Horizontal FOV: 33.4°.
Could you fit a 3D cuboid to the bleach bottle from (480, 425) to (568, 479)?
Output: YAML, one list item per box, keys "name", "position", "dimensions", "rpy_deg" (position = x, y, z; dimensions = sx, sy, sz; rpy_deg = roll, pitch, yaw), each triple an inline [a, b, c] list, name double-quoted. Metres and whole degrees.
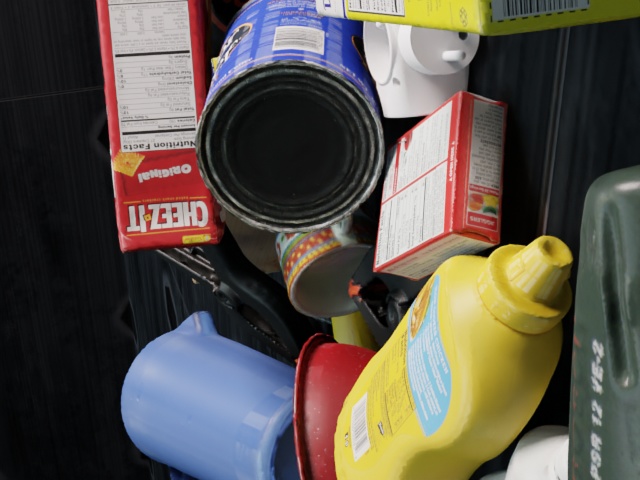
- name: "bleach bottle"
  position: [0.096, 0.159, 0.533]
  dimensions: [0.251, 0.068, 0.102]
  rpy_deg: [102, 154, -50]

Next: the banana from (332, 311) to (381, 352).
- name: "banana"
  position: [0.034, 0.106, 0.781]
  dimensions: [0.069, 0.037, 0.198]
  rpy_deg: [-22, -76, -86]

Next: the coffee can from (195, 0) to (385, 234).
- name: "coffee can"
  position: [-0.015, -0.081, 0.630]
  dimensions: [0.140, 0.103, 0.103]
  rpy_deg: [-88, -3, -61]

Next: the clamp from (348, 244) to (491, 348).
- name: "clamp"
  position: [0.061, 0.032, 0.627]
  dimensions: [0.172, 0.039, 0.120]
  rpy_deg: [-145, 54, -60]

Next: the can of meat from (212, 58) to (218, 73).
- name: "can of meat"
  position: [-0.070, -0.186, 0.933]
  dimensions: [0.084, 0.057, 0.102]
  rpy_deg: [145, 114, -71]

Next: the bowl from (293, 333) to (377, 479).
- name: "bowl"
  position: [0.038, 0.133, 0.664]
  dimensions: [0.162, 0.055, 0.162]
  rpy_deg: [-13, -90, -73]

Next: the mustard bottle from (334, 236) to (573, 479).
- name: "mustard bottle"
  position: [0.065, 0.064, 0.512]
  dimensions: [0.192, 0.058, 0.096]
  rpy_deg: [118, 160, -45]

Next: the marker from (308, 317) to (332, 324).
- name: "marker"
  position: [0.007, 0.059, 0.877]
  dimensions: [0.121, 0.020, 0.020]
  rpy_deg: [180, 81, -75]

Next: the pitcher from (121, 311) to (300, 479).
- name: "pitcher"
  position: [-0.064, 0.167, 0.913]
  dimensions: [0.243, 0.144, 0.149]
  rpy_deg: [9, 138, 57]

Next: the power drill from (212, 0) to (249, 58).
- name: "power drill"
  position: [-0.042, -0.121, 0.798]
  dimensions: [0.185, 0.057, 0.188]
  rpy_deg: [-29, 73, 57]

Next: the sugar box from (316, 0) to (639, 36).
- name: "sugar box"
  position: [0.065, -0.108, 0.414]
  dimensions: [0.176, 0.093, 0.048]
  rpy_deg: [-145, 48, -71]

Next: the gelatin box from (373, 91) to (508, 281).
- name: "gelatin box"
  position: [0.061, -0.024, 0.542]
  dimensions: [0.089, 0.030, 0.073]
  rpy_deg: [145, 135, -64]

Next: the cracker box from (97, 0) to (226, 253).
- name: "cracker box"
  position: [-0.104, -0.111, 0.729]
  dimensions: [0.164, 0.072, 0.214]
  rpy_deg: [-111, 17, -79]

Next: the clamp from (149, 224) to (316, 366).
- name: "clamp"
  position: [-0.071, 0.032, 0.906]
  dimensions: [0.210, 0.036, 0.165]
  rpy_deg: [43, 156, -3]

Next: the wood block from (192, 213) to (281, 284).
- name: "wood block"
  position: [-0.073, -0.048, 0.965]
  dimensions: [0.206, 0.090, 0.090]
  rpy_deg: [109, 149, -62]
